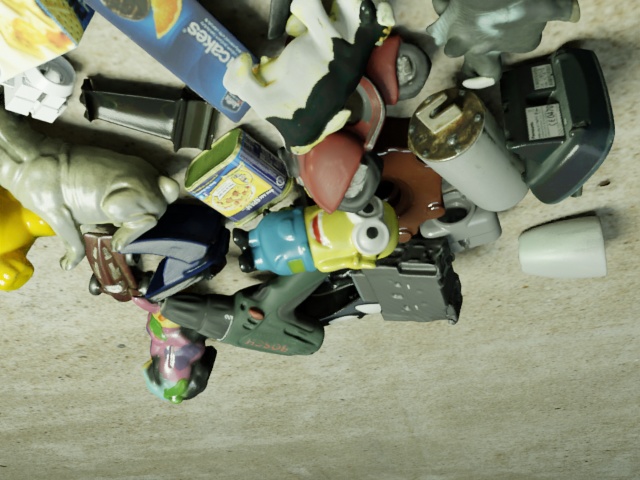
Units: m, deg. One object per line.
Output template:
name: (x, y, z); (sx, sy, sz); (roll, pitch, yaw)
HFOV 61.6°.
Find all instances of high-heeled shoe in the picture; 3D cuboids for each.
high-heeled shoe: (0.006, 0.074, 0.801); (0.249, 0.086, 0.145); (8, 141, -21)

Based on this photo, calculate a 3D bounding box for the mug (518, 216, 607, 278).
mug: (0.334, 0.018, 0.745); (0.107, 0.081, 0.109); (-5, 149, 23)

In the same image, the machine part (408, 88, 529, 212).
machine part: (0.161, -0.087, 0.560); (0.079, 0.079, 0.243); (-26, 154, 28)

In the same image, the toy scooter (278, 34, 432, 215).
toy scooter: (0.013, -0.122, 0.519); (0.135, 0.075, 0.183); (22, 102, -9)

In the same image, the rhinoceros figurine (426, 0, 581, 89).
rhinoceros figurine: (0.140, -0.186, 0.426); (0.112, 0.073, 0.190); (-19, 163, 13)

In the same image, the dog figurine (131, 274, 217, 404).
dog figurine: (-0.220, 0.140, 0.808); (0.109, 0.191, 0.219); (7, 158, 0)

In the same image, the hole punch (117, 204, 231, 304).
hole punch: (-0.177, 0.001, 0.665); (0.116, 0.142, 0.092); (-24, 113, 7)

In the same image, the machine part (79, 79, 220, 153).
machine part: (-0.176, -0.131, 0.560); (0.139, 0.039, 0.084); (11, 146, -18)

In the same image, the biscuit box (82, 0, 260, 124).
biscuit box: (-0.131, -0.186, 0.454); (0.063, 0.059, 0.202); (-49, 130, 7)

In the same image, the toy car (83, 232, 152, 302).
toy car: (-0.288, 0.043, 0.749); (0.089, 0.053, 0.202); (8, 155, -8)

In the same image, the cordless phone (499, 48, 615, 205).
cordless phone: (0.248, -0.082, 0.546); (0.089, 0.146, 0.184); (-11, 141, 25)

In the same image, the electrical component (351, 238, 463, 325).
electrical component: (0.113, 0.055, 0.713); (0.134, 0.058, 0.114); (-2, 131, 32)

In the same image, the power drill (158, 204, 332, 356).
power drill: (-0.065, 0.059, 0.707); (0.232, 0.086, 0.207); (28, 100, -29)

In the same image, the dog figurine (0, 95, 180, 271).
dog figurine: (-0.267, -0.085, 0.574); (0.172, 0.121, 0.190); (-29, 125, -3)

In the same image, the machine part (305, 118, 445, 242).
machine part: (0.064, -0.063, 0.640); (0.179, 0.056, 0.179); (0, 142, 0)

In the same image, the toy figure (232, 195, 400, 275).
toy figure: (-0.002, -0.006, 0.602); (0.180, 0.089, 0.082); (-12, 102, 9)

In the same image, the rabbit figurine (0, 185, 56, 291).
rabbit figurine: (-0.396, -0.037, 0.603); (0.162, 0.122, 0.173); (33, 167, 2)

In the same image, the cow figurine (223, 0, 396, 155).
cow figurine: (0.010, -0.155, 0.443); (0.098, 0.068, 0.167); (45, 93, -2)

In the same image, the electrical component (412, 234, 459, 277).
electrical component: (0.157, 0.024, 0.750); (0.094, 0.063, 0.021); (26, 135, -30)
